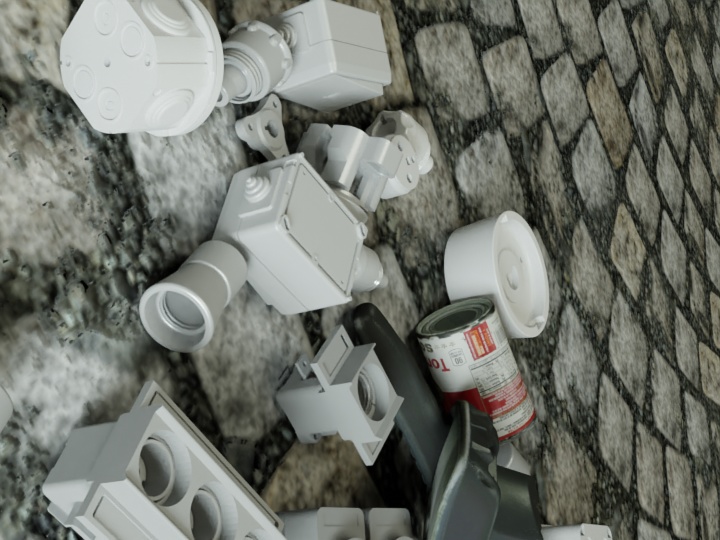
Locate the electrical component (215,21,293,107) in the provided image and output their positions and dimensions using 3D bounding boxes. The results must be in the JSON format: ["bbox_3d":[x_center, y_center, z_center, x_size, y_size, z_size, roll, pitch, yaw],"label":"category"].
[{"bbox_3d":[-0.076,-0.126,0.683,0.048,0.048,0.062,61,42,-24],"label":"electrical component"}]

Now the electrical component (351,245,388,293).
[{"bbox_3d":[0.000,0.000,0.765,0.061,0.035,0.035,27,56,-53],"label":"electrical component"}]

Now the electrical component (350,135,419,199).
[{"bbox_3d":[0.009,-0.072,0.787,0.045,0.055,0.045,28,56,-51],"label":"electrical component"}]

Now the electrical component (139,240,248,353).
[{"bbox_3d":[-0.091,0.011,0.610,0.044,0.044,0.065,64,29,-20],"label":"electrical component"}]

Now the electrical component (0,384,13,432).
[{"bbox_3d":[-0.177,0.074,0.446,0.040,0.040,0.078,56,37,-31],"label":"electrical component"}]

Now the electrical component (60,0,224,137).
[{"bbox_3d":[-0.117,-0.111,0.577,0.051,0.080,0.080,-15,92,-54],"label":"electrical component"}]

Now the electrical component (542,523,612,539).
[{"bbox_3d":[0.183,0.279,0.934,0.078,0.057,0.113,23,60,-53],"label":"electrical component"}]

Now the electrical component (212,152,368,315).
[{"bbox_3d":[-0.049,-0.024,0.669,0.096,0.061,0.061,48,41,-39],"label":"electrical component"}]

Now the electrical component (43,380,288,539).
[{"bbox_3d":[-0.094,0.126,0.538,0.121,0.063,0.078,55,37,-31],"label":"electrical component"}]

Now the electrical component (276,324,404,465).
[{"bbox_3d":[-0.014,0.081,0.684,0.081,0.064,0.042,63,35,-21],"label":"electrical component"}]

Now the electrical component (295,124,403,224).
[{"bbox_3d":[-0.016,-0.061,0.730,0.058,0.078,0.057,37,70,-47],"label":"electrical component"}]

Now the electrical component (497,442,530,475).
[{"bbox_3d":[0.122,0.171,0.892,0.078,0.040,0.040,51,40,-36],"label":"electrical component"}]

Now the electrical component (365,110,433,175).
[{"bbox_3d":[0.035,-0.096,0.850,0.062,0.043,0.043,34,51,-49],"label":"electrical component"}]

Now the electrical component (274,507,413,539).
[{"bbox_3d":[-0.008,0.237,0.638,0.105,0.060,0.186,19,63,-55],"label":"electrical component"}]

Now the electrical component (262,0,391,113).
[{"bbox_3d":[-0.029,-0.148,0.748,0.096,0.062,0.061,-6,84,-59],"label":"electrical component"}]

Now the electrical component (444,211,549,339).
[{"bbox_3d":[0.111,0.009,0.915,0.108,0.060,0.108,28,56,-51],"label":"electrical component"}]
